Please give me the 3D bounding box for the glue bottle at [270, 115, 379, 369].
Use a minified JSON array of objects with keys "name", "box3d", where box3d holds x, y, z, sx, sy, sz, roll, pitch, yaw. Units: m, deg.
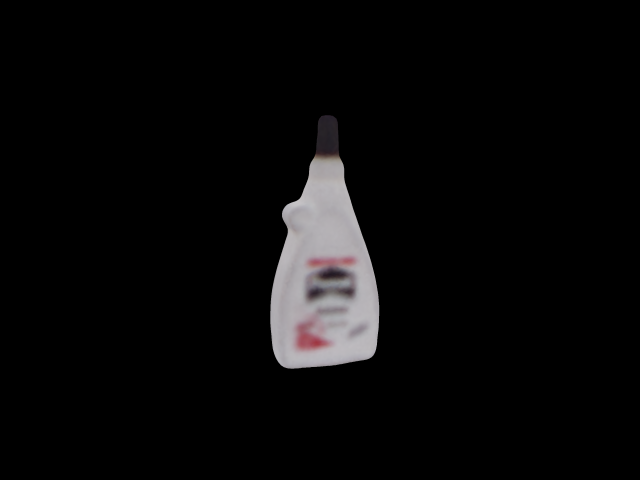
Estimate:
[{"name":"glue bottle","box3d":[0.004,0.001,0.400,0.078,0.173,0.037,-4,12,-19]}]
